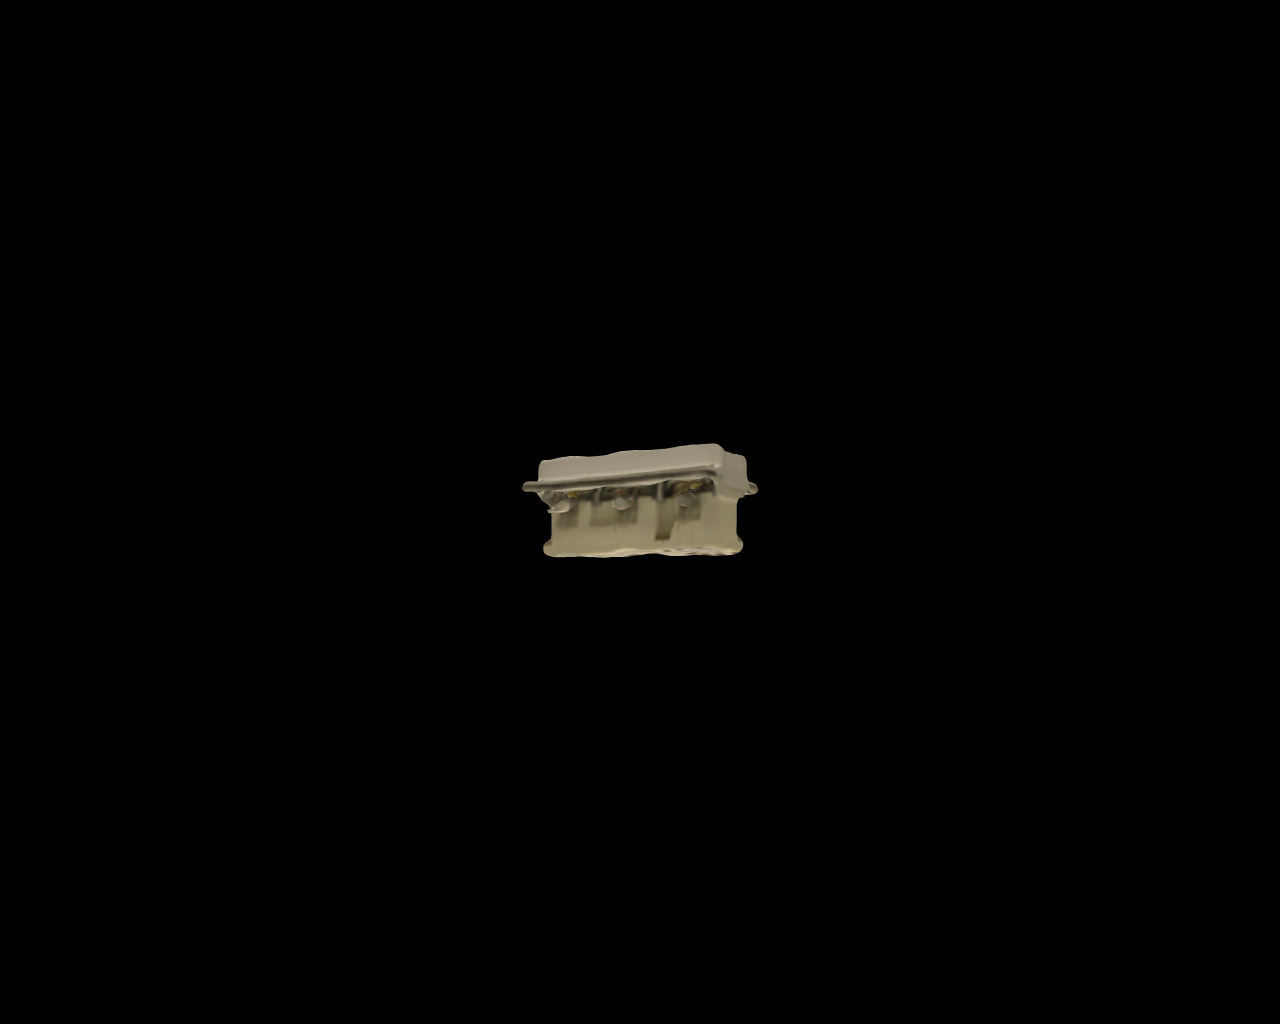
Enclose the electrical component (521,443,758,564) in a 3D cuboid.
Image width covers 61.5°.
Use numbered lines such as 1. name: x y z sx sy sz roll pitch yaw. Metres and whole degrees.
1. electrical component: 0.001 -0.003 0.650 0.121 0.063 0.079 -3 -7 26
